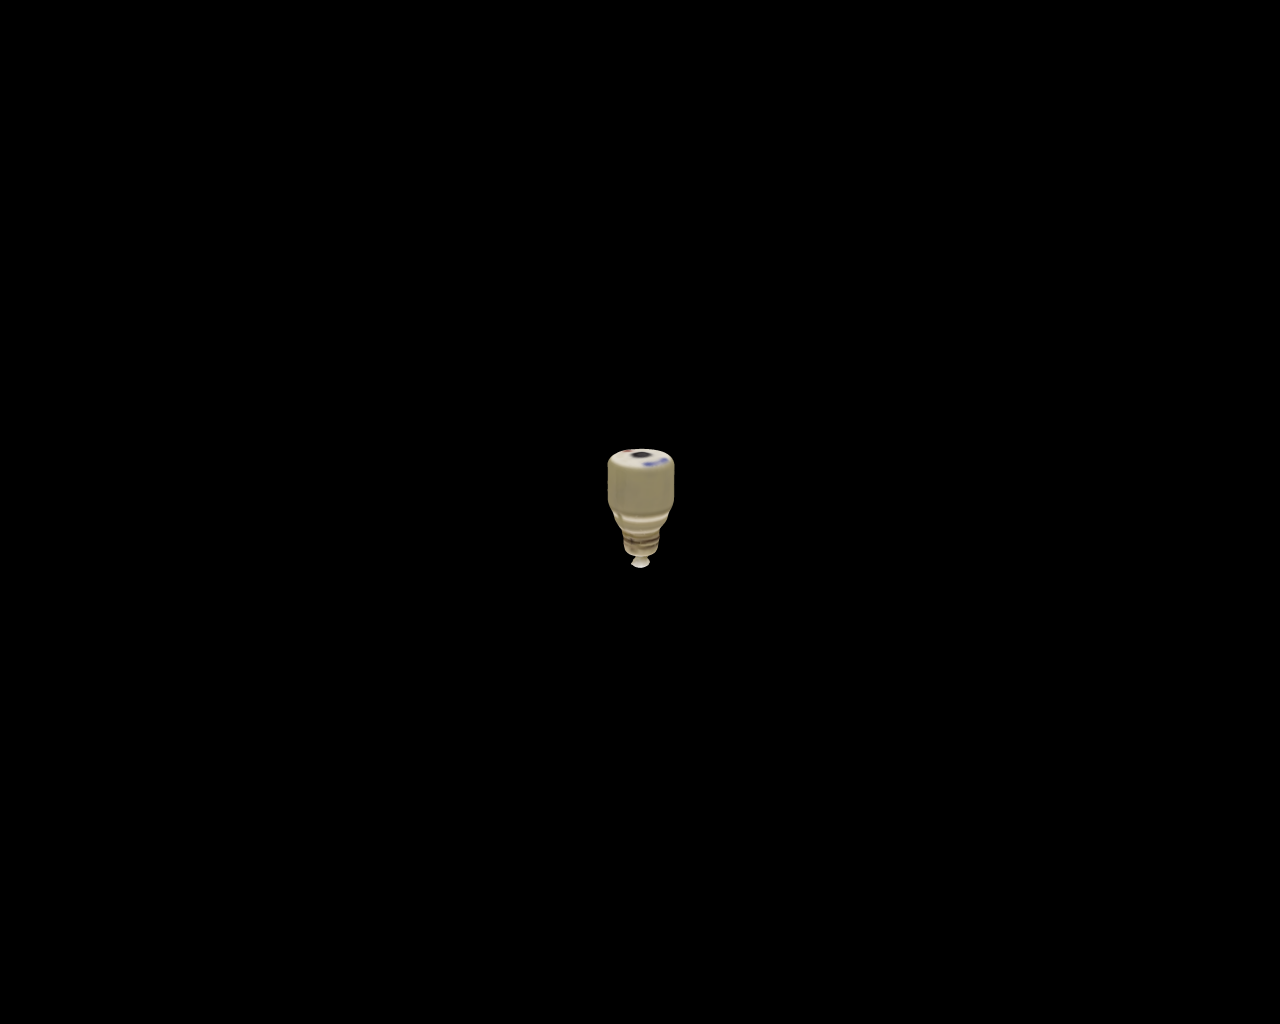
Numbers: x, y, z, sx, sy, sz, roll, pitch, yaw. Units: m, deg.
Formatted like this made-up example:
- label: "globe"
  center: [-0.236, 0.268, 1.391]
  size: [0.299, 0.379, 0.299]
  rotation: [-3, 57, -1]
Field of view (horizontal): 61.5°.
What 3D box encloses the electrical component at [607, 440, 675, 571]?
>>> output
- label: "electrical component"
  center: [0.001, -0.003, 0.650]
  size: [0.040, 0.078, 0.040]
  rotation: [0, 20, 0]
